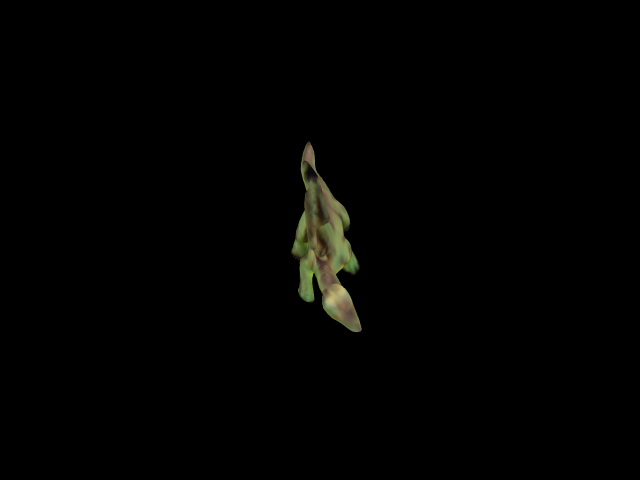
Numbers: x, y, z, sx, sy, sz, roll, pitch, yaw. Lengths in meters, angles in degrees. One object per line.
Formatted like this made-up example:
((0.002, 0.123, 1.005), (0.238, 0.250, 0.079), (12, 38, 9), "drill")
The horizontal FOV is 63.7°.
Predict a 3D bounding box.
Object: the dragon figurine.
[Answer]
((0.003, -0.043, 0.850), (0.122, 0.417, 0.238), (-11, -23, -4), "dragon figurine")
